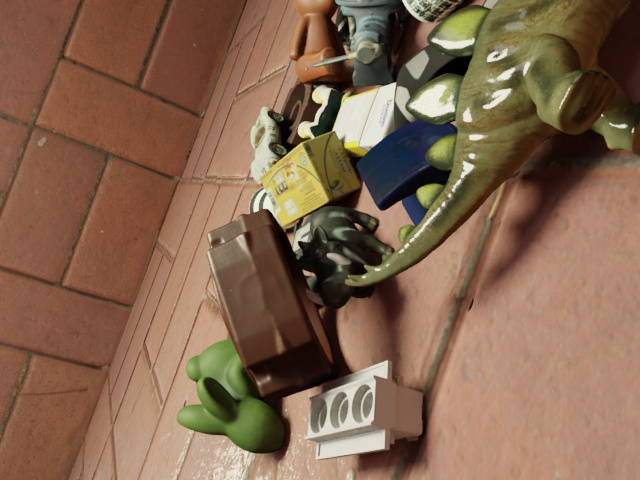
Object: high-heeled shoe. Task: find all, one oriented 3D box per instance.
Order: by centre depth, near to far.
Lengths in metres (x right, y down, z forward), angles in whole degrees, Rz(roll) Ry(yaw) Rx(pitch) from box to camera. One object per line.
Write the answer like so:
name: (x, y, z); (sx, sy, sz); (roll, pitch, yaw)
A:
high-heeled shoe: (0.173, -0.187, 0.593); (0.145, 0.086, 0.248); (45, 136, 33)

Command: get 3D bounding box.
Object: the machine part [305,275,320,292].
machine part: (-0.009, 0.069, 0.779); (0.139, 0.039, 0.084); (-48, 27, 42)

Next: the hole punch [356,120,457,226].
hole punch: (0.108, -0.078, 0.585); (0.115, 0.092, 0.142); (-55, 23, 22)

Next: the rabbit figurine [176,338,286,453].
rabbit figurine: (-0.113, 0.221, 0.761); (0.121, 0.159, 0.170); (-60, 42, 19)

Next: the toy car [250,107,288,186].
toy car: (-0.104, -0.185, 1.048); (0.073, 0.056, 0.202); (-56, 27, 36)

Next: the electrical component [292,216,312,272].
electrical component: (-0.002, -0.002, 0.810); (0.119, 0.048, 0.075); (-33, 42, 54)

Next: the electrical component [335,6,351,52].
electrical component: (0.080, -0.428, 0.979); (0.115, 0.058, 0.134); (-27, 47, 55)

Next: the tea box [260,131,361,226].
tea box: (-0.020, -0.092, 0.848); (0.170, 0.068, 0.098); (-20, 96, 59)

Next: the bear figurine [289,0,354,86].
bear figurine: (0.013, -0.362, 0.898); (0.132, 0.120, 0.195); (10, 99, 50)

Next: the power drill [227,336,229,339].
power drill: (-0.124, 0.109, 0.931); (0.207, 0.086, 0.231); (-86, 10, -48)

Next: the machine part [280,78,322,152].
machine part: (-0.037, -0.245, 1.084); (0.179, 0.056, 0.179); (-47, 33, 45)

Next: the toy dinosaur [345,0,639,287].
toy dinosaur: (0.169, -0.132, 0.431); (0.471, 0.105, 0.199); (-57, 33, 8)

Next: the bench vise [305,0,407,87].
bench vise: (0.071, -0.353, 0.775); (0.224, 0.129, 0.240); (-55, -34, -48)

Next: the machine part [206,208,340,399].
machine part: (-0.054, 0.080, 0.633); (0.201, 0.087, 0.201); (64, -175, -74)

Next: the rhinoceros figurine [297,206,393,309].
rhinoceros figurine: (0.026, 0.014, 0.657); (0.073, 0.112, 0.190); (-56, 18, 24)

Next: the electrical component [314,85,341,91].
electrical component: (0.016, -0.319, 0.999); (0.078, 0.045, 0.102); (74, -158, -68)

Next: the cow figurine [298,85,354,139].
cow figurine: (0.008, -0.177, 0.919); (0.167, 0.068, 0.098); (-66, 29, 10)
